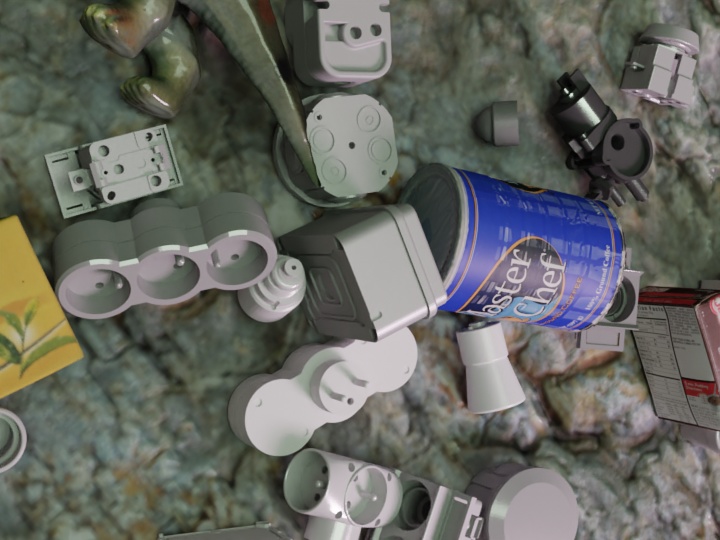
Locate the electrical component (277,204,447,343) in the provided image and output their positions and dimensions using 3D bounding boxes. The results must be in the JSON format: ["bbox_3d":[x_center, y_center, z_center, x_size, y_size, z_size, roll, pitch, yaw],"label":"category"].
[{"bbox_3d":[0.000,0.000,0.723,0.057,0.113,0.078,-26,102,-23],"label":"electrical component"}]

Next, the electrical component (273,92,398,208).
[{"bbox_3d":[-0.016,-0.084,0.748,0.080,0.051,0.080,0,91,-26],"label":"electrical component"}]

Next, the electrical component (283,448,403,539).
[{"bbox_3d":[-0.015,0.168,0.740,0.077,0.044,0.079,24,77,-44],"label":"electrical component"}]

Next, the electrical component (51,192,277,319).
[{"bbox_3d":[-0.128,-0.021,0.692,0.138,0.073,0.052,-12,137,-9],"label":"electrical component"}]

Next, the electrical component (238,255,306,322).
[{"bbox_3d":[-0.055,0.009,0.720,0.040,0.078,0.040,6,72,-19],"label":"electrical component"}]

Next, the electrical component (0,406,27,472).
[{"bbox_3d":[-0.227,0.100,0.654,0.040,0.046,0.040,0,91,-26],"label":"electrical component"}]

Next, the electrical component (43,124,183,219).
[{"bbox_3d":[-0.152,-0.063,0.678,0.081,0.064,0.042,-19,100,-24],"label":"electrical component"}]

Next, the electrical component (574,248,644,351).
[{"bbox_3d":[0.182,0.021,0.837,0.042,0.064,0.081,7,88,-26],"label":"electrical component"}]

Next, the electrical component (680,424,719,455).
[{"bbox_3d":[0.298,0.134,0.903,0.040,0.046,0.040,0,91,-25],"label":"electrical component"}]

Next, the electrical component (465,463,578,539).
[{"bbox_3d":[0.121,0.187,0.818,0.080,0.051,0.080,0,91,-25],"label":"electrical component"}]

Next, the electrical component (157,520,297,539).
[{"bbox_3d":[-0.082,0.207,0.716,0.096,0.062,0.061,-1,91,-25],"label":"electrical component"}]

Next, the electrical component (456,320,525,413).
[{"bbox_3d":[0.096,0.071,0.810,0.044,0.044,0.065,-15,92,-24],"label":"electrical component"}]

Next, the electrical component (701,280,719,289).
[{"bbox_3d":[0.394,0.042,0.914,0.186,0.105,0.060,8,87,-25],"label":"electrical component"}]

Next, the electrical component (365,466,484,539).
[{"bbox_3d":[0.040,0.213,0.772,0.063,0.079,0.121,27,78,-45],"label":"electrical component"}]

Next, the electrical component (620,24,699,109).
[{"bbox_3d":[0.247,-0.167,0.876,0.066,0.048,0.055,14,92,-24],"label":"electrical component"}]

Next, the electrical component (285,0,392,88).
[{"bbox_3d":[-0.016,-0.176,0.742,0.054,0.059,0.095,-4,92,-25],"label":"electrical component"}]

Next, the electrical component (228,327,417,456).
[{"bbox_3d":[-0.018,0.079,0.738,0.138,0.074,0.052,-29,103,-22],"label":"electrical component"}]
